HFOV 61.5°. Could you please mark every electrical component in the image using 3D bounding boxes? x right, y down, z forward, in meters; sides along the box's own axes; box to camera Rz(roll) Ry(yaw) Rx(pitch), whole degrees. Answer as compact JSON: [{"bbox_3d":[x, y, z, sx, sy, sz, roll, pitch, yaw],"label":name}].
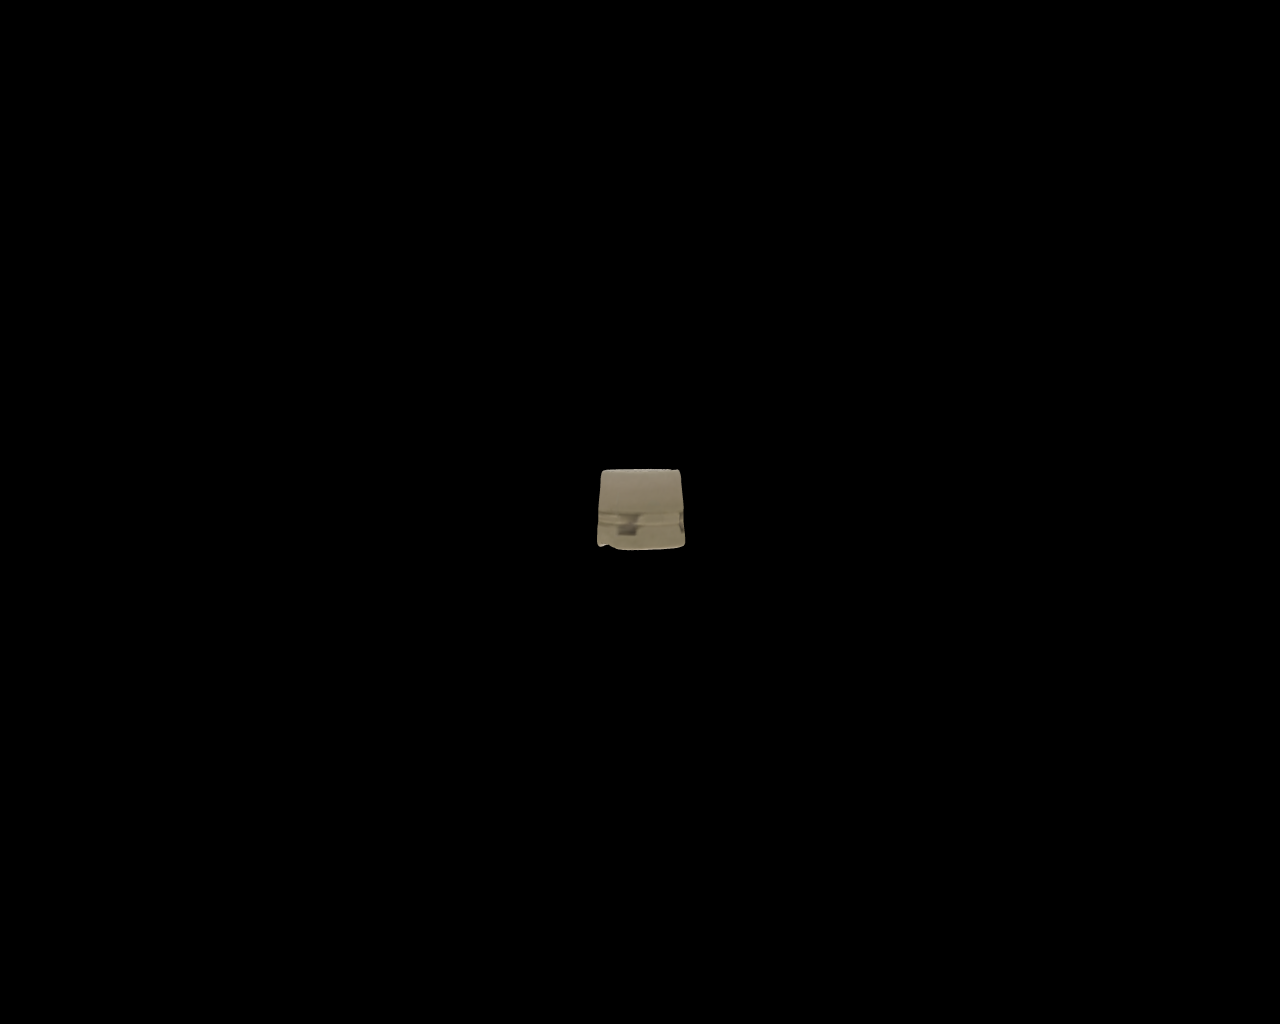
[{"bbox_3d":[0.001,-0.003,0.650,0.055,0.047,0.055,0,4,0],"label":"electrical component"}]
